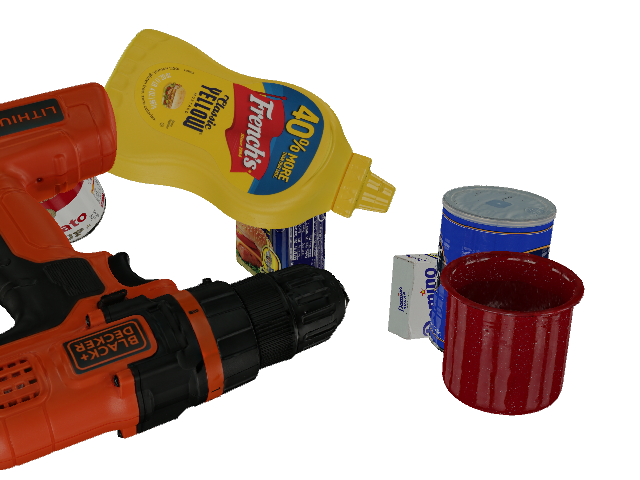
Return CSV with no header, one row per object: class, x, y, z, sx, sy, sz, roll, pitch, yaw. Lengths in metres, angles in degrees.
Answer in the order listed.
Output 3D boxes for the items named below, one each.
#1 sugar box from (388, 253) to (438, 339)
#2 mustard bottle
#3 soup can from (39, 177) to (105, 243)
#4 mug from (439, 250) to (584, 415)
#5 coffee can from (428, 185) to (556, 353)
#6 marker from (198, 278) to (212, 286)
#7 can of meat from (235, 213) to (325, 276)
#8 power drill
sugar box,0.165,0.061,1.251,0.175,0.093,0.048,-4,14,-33
mustard bottle,-0.044,-0.060,0.680,0.191,0.096,0.058,22,-25,1
soup can,-0.213,-0.048,0.823,0.068,0.068,0.102,0,-27,10
mug,0.123,0.058,0.724,0.093,0.081,0.117,-1,25,-4
coffee can,0.158,0.030,0.991,0.103,0.140,0.103,3,20,-1
marker,-0.111,0.098,1.108,0.020,0.121,0.020,-5,15,1
can of meat,-0.035,-0.011,0.917,0.057,0.084,0.102,-11,26,-26
power drill,-0.102,0.005,0.515,0.184,0.188,0.057,-18,-37,-24
